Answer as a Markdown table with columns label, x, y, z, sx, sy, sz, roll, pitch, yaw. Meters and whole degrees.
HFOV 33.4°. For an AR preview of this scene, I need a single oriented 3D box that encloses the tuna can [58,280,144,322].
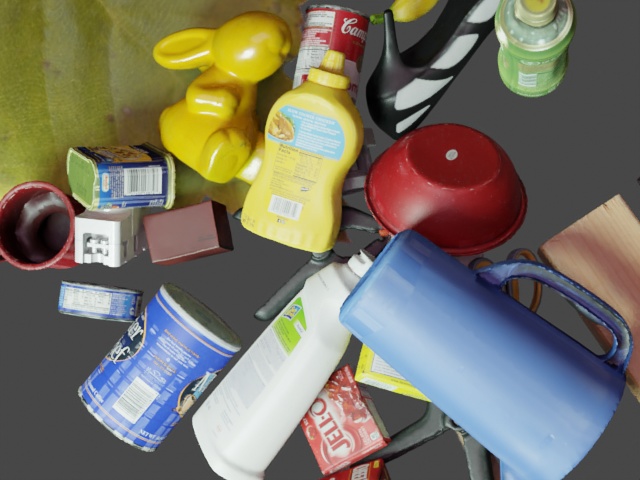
| label | x | y | z | sx | sy | sz | roll | pitch | yaw |
| --- | --- | --- | --- | --- | --- | --- | --- | --- | --- |
| tuna can | -0.230 | 0.064 | 1.118 | 0.086 | 0.086 | 0.034 | 7 | 87 | 11 |

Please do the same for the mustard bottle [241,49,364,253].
| label | x | y | z | sx | sy | sz | roll | pitch | yaw |
| --- | --- | --- | --- | --- | --- | --- | --- | --- | --- |
| mustard bottle | -0.009 | -0.091 | 1.042 | 0.096 | 0.058 | 0.192 | 19 | 102 | 19 |

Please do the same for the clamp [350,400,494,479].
| label | x | y | z | sx | sy | sz | roll | pitch | yaw |
| --- | --- | --- | --- | --- | --- | --- | --- | --- | --- |
| clamp | 0.129 | 0.182 | 1.061 | 0.165 | 0.036 | 0.210 | 17 | 85 | 19 |

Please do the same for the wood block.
| label | x | y | z | sx | sy | sz | roll | pitch | yaw |
| --- | --- | --- | --- | --- | --- | --- | --- | --- | --- |
| wood block | 0.302 | 0.070 | 1.011 | 0.091 | 0.090 | 0.206 | -34 | 79 | 5 |

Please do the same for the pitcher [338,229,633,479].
| label | x | y | z | sx | sy | sz | roll | pitch | yaw |
| --- | --- | --- | --- | --- | --- | --- | --- | --- | --- |
| pitcher | 0.147 | 0.092 | 0.955 | 0.243 | 0.145 | 0.149 | 38 | 59 | 1 |

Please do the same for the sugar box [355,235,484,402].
| label | x | y | z | sx | sy | sz | roll | pitch | yaw |
| --- | --- | --- | --- | --- | --- | --- | --- | --- | --- |
| sugar box | 0.100 | 0.063 | 1.046 | 0.093 | 0.048 | 0.176 | 17 | 73 | -8 |

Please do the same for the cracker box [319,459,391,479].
| label | x | y | z | sx | sy | sz | roll | pitch | yaw |
| --- | --- | --- | --- | --- | --- | --- | --- | --- | --- |
| cracker box | -0.012 | 0.328 | 1.038 | 0.214 | 0.072 | 0.164 | -20 | 97 | 10 |

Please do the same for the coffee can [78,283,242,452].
| label | x | y | z | sx | sy | sz | roll | pitch | yaw |
| --- | --- | --- | --- | --- | --- | --- | --- | --- | --- |
| coffee can | -0.162 | 0.129 | 1.090 | 0.103 | 0.102 | 0.140 | 40 | 93 | 12 |

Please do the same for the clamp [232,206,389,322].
| label | x | y | z | sx | sy | sz | roll | pitch | yaw |
| --- | --- | --- | --- | --- | --- | --- | --- | --- | --- |
| clamp | -0.007 | 0.001 | 1.103 | 0.171 | 0.039 | 0.120 | -21 | 90 | 3 |

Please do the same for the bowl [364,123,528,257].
| label | x | y | z | sx | sy | sz | roll | pitch | yaw |
| --- | --- | --- | --- | --- | --- | --- | --- | --- | --- |
| bowl | 0.125 | -0.062 | 1.032 | 0.162 | 0.055 | 0.162 | 2 | 49 | -2 |

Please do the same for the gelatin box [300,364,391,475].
| label | x | y | z | sx | sy | sz | roll | pitch | yaw |
| --- | --- | --- | --- | --- | --- | --- | --- | --- | --- |
| gelatin box | 0.020 | 0.181 | 1.072 | 0.073 | 0.030 | 0.089 | -32 | 64 | 13 |

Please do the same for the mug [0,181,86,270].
| label | x | y | z | sx | sy | sz | roll | pitch | yaw |
| --- | --- | --- | --- | --- | --- | --- | --- | --- | --- |
| mug | -0.298 | -0.006 | 1.139 | 0.117 | 0.081 | 0.093 | -29 | 80 | 7 |

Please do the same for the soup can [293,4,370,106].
| label | x | y | z | sx | sy | sz | roll | pitch | yaw |
| --- | --- | --- | --- | --- | --- | --- | --- | --- | --- |
| soup can | 0.010 | -0.184 | 1.102 | 0.068 | 0.068 | 0.102 | 9 | 87 | 12 |

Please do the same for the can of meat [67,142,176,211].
| label | x | y | z | sx | sy | sz | roll | pitch | yaw |
| --- | --- | --- | --- | --- | --- | --- | --- | --- | --- |
| can of meat | -0.204 | -0.065 | 1.088 | 0.083 | 0.102 | 0.057 | -4 | 107 | -28 |

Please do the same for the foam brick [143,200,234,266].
| label | x | y | z | sx | sy | sz | roll | pitch | yaw |
| --- | --- | --- | --- | --- | --- | --- | --- | --- | --- |
| foam brick | -0.138 | -0.007 | 1.124 | 0.078 | 0.051 | 0.053 | -12 | 84 | 10 |

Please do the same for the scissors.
| label | x | y | z | sx | sy | sz | roll | pitch | yaw |
| --- | --- | --- | --- | --- | --- | --- | --- | --- | --- |
| scissors | 0.178 | 0.102 | 1.031 | 0.096 | 0.016 | 0.201 | 14 | 73 | -23 |

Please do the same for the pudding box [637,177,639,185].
| label | x | y | z | sx | sy | sz | roll | pitch | yaw |
| --- | --- | --- | --- | --- | --- | --- | --- | --- | --- |
| pudding box | 0.343 | -0.036 | 1.000 | 0.039 | 0.113 | 0.090 | -27 | 81 | 4 |

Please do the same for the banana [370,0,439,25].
| label | x | y | z | sx | sy | sz | roll | pitch | yaw |
| --- | --- | --- | --- | --- | --- | --- | --- | --- | --- |
| banana | 0.110 | -0.306 | 1.100 | 0.069 | 0.037 | 0.198 | 18 | 83 | -27 |

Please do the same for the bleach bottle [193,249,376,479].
| label | x | y | z | sx | sy | sz | roll | pitch | yaw |
| --- | --- | --- | --- | --- | --- | --- | --- | --- | --- |
| bleach bottle | -0.023 | 0.118 | 1.051 | 0.251 | 0.068 | 0.103 | -52 | 36 | 11 |
